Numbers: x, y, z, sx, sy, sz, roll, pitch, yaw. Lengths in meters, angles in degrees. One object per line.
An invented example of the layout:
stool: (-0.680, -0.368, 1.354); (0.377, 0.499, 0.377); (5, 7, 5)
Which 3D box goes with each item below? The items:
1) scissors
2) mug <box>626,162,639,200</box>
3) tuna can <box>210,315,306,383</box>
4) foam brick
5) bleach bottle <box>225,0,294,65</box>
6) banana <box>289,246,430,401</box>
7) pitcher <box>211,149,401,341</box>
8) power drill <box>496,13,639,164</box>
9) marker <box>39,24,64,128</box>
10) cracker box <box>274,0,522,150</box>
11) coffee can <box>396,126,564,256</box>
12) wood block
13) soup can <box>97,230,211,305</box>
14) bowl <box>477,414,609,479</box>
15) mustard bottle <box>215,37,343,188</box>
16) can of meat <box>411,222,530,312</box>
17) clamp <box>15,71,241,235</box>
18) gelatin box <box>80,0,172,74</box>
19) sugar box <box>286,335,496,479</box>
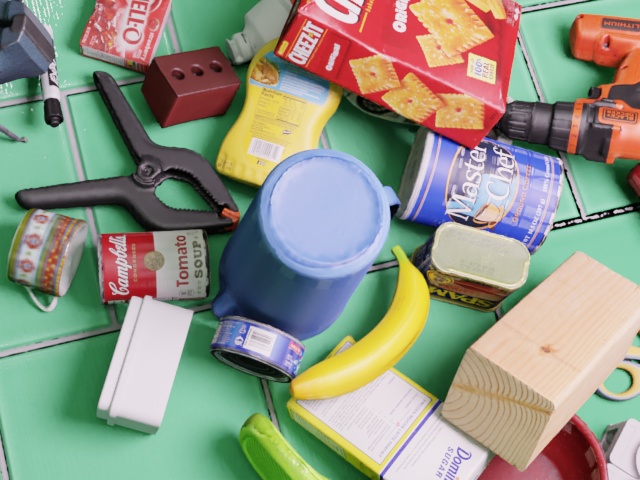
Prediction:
scissors: (0.358, 0.138, 1.082); (0.201, 0.016, 0.096); (22, 72, -2)
mug: (0.379, -0.063, 1.100); (0.093, 0.117, 0.081); (-23, 71, -37)
tuna can: (-0.058, 0.102, 0.990); (0.086, 0.086, 0.033); (21, 72, -2)
foam brick: (-0.129, -0.153, 1.063); (0.078, 0.051, 0.053); (-19, 68, -35)
bleach bottle: (0.024, -0.232, 1.122); (0.250, 0.068, 0.102); (-22, 85, -11)
banana: (0.050, 0.089, 0.990); (0.070, 0.037, 0.197); (25, 53, 21)
pitcher: (-0.006, 0.001, 0.946); (0.145, 0.243, 0.149); (17, 73, -5)
power drill: (0.286, -0.157, 1.108); (0.184, 0.057, 0.187); (11, 51, 11)
marker: (-0.270, -0.163, 1.061); (0.020, 0.020, 0.121); (-8, 61, -12)
cracker box: (0.082, -0.204, 1.025); (0.213, 0.072, 0.164); (25, 51, -9)
coffee can: (0.157, -0.052, 1.064); (0.140, 0.103, 0.103); (16, 71, -4)
wood block: (0.212, 0.104, 0.977); (0.091, 0.090, 0.205); (34, 42, 23)
soup can: (-0.158, 0.025, 1.008); (0.102, 0.068, 0.068); (-3, 73, -11)
bowl: (0.183, 0.225, 0.991); (0.162, 0.055, 0.162); (-5, 59, 8)
mustard bottle: (-0.029, -0.142, 1.057); (0.096, 0.058, 0.191); (18, 89, 11)
can of meat: (0.146, 0.026, 1.048); (0.102, 0.084, 0.057); (15, 71, -5)
clamp: (-0.172, -0.072, 1.053); (0.210, 0.036, 0.164); (20, 69, -1)
gelatin box: (-0.199, -0.223, 1.099); (0.073, 0.030, 0.089); (17, 71, -4)
sugar box: (0.065, 0.174, 0.982); (0.176, 0.048, 0.093); (35, 70, 22)
